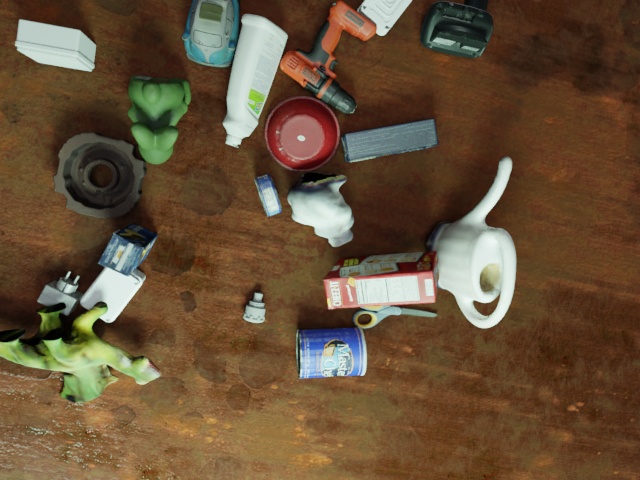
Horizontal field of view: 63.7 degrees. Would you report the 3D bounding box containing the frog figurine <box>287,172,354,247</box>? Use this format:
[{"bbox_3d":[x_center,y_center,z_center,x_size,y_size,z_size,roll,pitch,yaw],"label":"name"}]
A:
[{"bbox_3d":[0.003,-0.054,1.077,0.137,0.124,0.157,-1,109,25],"label":"frog figurine"}]

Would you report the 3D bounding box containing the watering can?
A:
[{"bbox_3d":[0.321,0.002,1.075,0.104,0.225,0.346,-1,96,-27],"label":"watering can"}]

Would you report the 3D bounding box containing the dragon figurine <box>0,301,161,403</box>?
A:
[{"bbox_3d":[-0.517,0.247,1.022,0.410,0.125,0.237,-4,121,5],"label":"dragon figurine"}]
